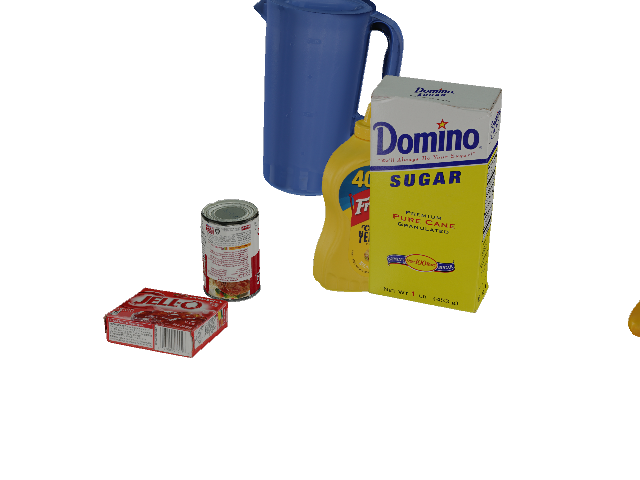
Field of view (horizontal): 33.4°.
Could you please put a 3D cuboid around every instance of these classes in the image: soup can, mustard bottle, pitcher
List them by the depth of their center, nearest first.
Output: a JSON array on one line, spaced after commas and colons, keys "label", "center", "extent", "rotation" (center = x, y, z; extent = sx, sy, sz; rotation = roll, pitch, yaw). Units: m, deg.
[{"label": "mustard bottle", "center": [0.048, -0.045, 1.082], "extent": [0.096, 0.192, 0.058], "rotation": [-2, 21, -21]}, {"label": "soup can", "center": [-0.105, 0.011, 1.243], "extent": [0.068, 0.102, 0.068], "rotation": [0, 25, 0]}, {"label": "pitcher", "center": [0.001, -0.181, 1.318], "extent": [0.144, 0.243, 0.149], "rotation": [-9, 29, -28]}]

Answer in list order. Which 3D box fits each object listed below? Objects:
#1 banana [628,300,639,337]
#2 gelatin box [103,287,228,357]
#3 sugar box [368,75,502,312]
[{"label": "banana", "center": [0.295, 0.031, 0.702], "extent": [0.198, 0.037, 0.069], "rotation": [-2, 33, 1]}, {"label": "gelatin box", "center": [-0.138, 0.072, 0.963], "extent": [0.089, 0.030, 0.073], "rotation": [8, 20, 20]}, {"label": "sugar box", "center": [0.086, -0.034, 0.822], "extent": [0.093, 0.176, 0.048], "rotation": [9, 34, 18]}]
